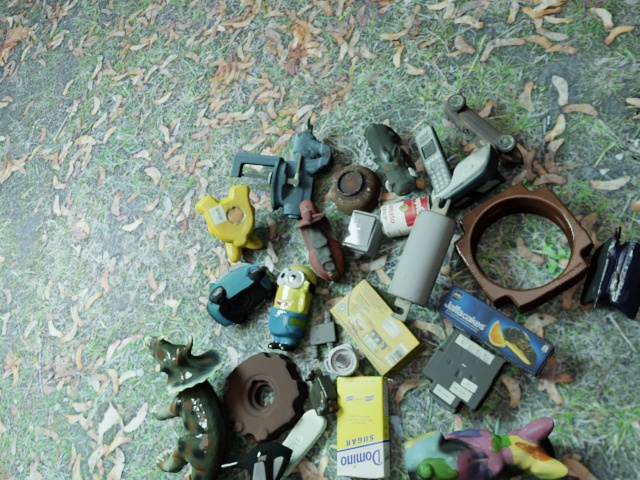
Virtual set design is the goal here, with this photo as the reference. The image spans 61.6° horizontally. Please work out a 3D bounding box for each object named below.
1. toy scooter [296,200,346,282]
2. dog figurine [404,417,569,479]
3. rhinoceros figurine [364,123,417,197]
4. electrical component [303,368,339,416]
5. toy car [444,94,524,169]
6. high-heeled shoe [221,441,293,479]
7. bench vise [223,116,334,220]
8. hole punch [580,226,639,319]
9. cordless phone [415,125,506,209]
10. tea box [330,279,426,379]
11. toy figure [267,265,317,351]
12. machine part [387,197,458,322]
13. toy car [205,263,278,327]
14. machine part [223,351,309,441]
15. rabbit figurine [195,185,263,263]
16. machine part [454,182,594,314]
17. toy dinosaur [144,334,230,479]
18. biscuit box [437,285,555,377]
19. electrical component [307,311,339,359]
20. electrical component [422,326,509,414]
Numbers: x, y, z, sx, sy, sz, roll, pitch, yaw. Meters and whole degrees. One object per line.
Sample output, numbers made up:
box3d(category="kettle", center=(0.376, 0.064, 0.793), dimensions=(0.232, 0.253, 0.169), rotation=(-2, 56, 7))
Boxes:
box3d(category="toy scooter", center=(-0.002, -0.003, 1.094), dimensions=(0.075, 0.135, 0.184), rotation=(-23, 80, 2))
box3d(category="dog figurine", center=(0.269, 0.346, 0.856), dimensions=(0.219, 0.191, 0.108), rotation=(-27, 56, 30))
box3d(category="rhinoceros figurine", center=(0.152, -0.167, 1.116), dimensions=(0.073, 0.112, 0.190), rotation=(-26, 56, 11))
box3d(category="electrical component", center=(-0.002, 0.293, 1.035), dimensions=(0.078, 0.045, 0.102), rotation=(-62, 39, 37))
box3d(category="toy car", center=(0.323, -0.212, 1.070), dimensions=(0.053, 0.089, 0.202), rotation=(-41, 63, 4))
box3d(category="high-heeled shoe", center=(-0.102, 0.502, 1.008), dimensions=(0.145, 0.086, 0.248), rotation=(-10, 94, 5))
box3d(category="bench vise", center=(-0.096, -0.163, 1.205), dimensions=(0.241, 0.129, 0.223), rotation=(7, 94, 7))
box3d(category="hole punch", center=(0.499, 0.064, 0.888), dimensions=(0.092, 0.115, 0.142), rotation=(21, 82, 19))
box3d(category="cordless phone", center=(0.265, -0.163, 1.050), dimensions=(0.146, 0.088, 0.184), rotation=(-39, 60, 43))
box3d(category="tea box", center=(0.111, 0.171, 1.039), dimensions=(0.098, 0.068, 0.170), rotation=(-41, 60, 5))
box3d(category="toy figure", center=(-0.059, 0.140, 1.119), dimensions=(0.082, 0.089, 0.180), rotation=(9, 85, 13))
box3d(category="machine part", center=(0.191, 0.035, 0.996), dimensions=(0.079, 0.079, 0.243), rotation=(19, 84, 28))
box3d(category="toy car", center=(-0.179, 0.102, 1.173), dimensions=(0.162, 0.109, 0.103), rotation=(-38, 44, -3))
box3d(category="machine part", center=(-0.112, 0.316, 1.094), dimensions=(0.179, 0.056, 0.179), rotation=(-8, 68, 20))
box3d(category="rabbit figurine", center=(-0.194, -0.038, 1.210), dimensions=(0.122, 0.173, 0.162), rotation=(-34, 99, -17))
box3d(category="machine part", center=(0.365, 0.016, 0.975), dimensions=(0.201, 0.087, 0.201), rotation=(-33, 63, 8))
box3d(category="toy dinosaur", center=(-0.238, 0.374, 1.061), dimensions=(0.192, 0.131, 0.405), rotation=(-38, 66, 42))
box3d(category="biscuit box", center=(0.311, 0.159, 0.962), dimensions=(0.203, 0.059, 0.063), rotation=(33, 87, 29))
box3d(category="electrical component", center=(0.005, 0.194, 1.104), dimensions=(0.063, 0.021, 0.094), rotation=(-13, 68, 20))
box3d(category="electrical component", center=(0.253, 0.239, 0.961), dimensions=(0.115, 0.058, 0.134), rotation=(35, 88, 31))
